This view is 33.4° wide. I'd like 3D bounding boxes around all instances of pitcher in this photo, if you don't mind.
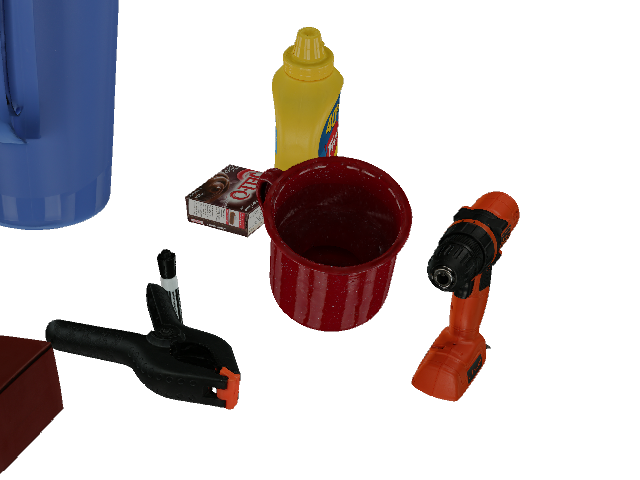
[{"bbox_3d":[-0.210,-0.130,0.766,0.148,0.243,0.145,-21,36,-41],"label":"pitcher"}]

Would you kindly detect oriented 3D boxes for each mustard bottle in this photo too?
[{"bbox_3d":[-0.011,-0.091,0.901,0.058,0.192,0.096,9,41,9],"label":"mustard bottle"}]

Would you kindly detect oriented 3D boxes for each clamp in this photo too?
[{"bbox_3d":[-0.124,0.083,0.870,0.172,0.039,0.120,22,36,25],"label":"clamp"}]

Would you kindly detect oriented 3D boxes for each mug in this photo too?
[{"bbox_3d":[0.000,-0.001,0.698,0.117,0.081,0.093,39,60,22],"label":"mug"}]

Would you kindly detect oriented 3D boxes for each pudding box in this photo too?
[{"bbox_3d":[-0.101,-0.051,1.330,0.090,0.039,0.113,14,33,22],"label":"pudding box"}]

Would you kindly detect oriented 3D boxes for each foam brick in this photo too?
[{"bbox_3d":[-0.208,0.102,0.672,0.053,0.051,0.078,6,29,22],"label":"foam brick"}]

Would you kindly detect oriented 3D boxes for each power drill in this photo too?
[{"bbox_3d":[0.137,0.060,1.040,0.057,0.188,0.184,20,30,20],"label":"power drill"}]

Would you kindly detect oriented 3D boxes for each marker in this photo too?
[{"bbox_3d":[-0.153,0.063,1.098,0.020,0.121,0.020,-2,29,1],"label":"marker"}]
